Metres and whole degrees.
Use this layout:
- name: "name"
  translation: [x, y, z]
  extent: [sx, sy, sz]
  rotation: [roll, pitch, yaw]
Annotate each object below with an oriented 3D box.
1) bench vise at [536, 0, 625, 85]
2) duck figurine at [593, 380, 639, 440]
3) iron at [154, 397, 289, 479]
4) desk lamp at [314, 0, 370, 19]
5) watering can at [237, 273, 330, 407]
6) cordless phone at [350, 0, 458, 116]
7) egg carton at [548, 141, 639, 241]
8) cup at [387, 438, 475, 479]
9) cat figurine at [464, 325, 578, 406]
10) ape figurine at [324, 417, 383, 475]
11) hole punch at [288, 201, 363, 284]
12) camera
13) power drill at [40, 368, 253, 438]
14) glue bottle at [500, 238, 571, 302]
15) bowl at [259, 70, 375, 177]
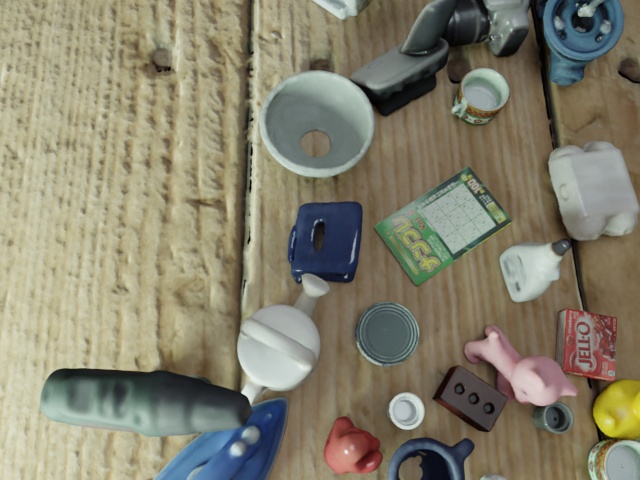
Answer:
- name: "bench vise"
  translation: [0.386, -0.369, 0.850]
  extent: [0.121, 0.220, 0.207]
  rotation: [-13, 74, -6]
- name: "duck figurine"
  translation: [0.419, 0.221, 0.746]
  extent: [0.104, 0.086, 0.077]
  rotation: [-18, 75, -7]
- name: "iron"
  translation: [-0.129, 0.285, 0.675]
  extent: [0.118, 0.141, 0.258]
  rotation: [40, 76, 9]
- name: "desk lamp"
  translation: [0.051, -0.437, 0.860]
  extent: [0.203, 0.213, 0.118]
  rotation: [35, 75, 8]
- name: "watering can"
  translation: [-0.048, 0.122, 0.700]
  extent: [0.101, 0.194, 0.173]
  rotation: [9, 73, 1]
- name: "cordless phone"
  translation: [0.124, -0.279, 0.831]
  extent: [0.148, 0.185, 0.094]
  rotation: [-36, 78, -12]
- name: "egg carton"
  translation: [0.398, -0.073, 0.841]
  extent: [0.107, 0.069, 0.150]
  rotation: [-9, 74, -5]
- name: "cup"
  translation: [0.134, 0.283, 0.711]
  extent: [0.118, 0.095, 0.091]
  rotation: [-34, 77, -11]
- name: "cat figurine"
  translation: [0.260, 0.165, 0.740]
  extent: [0.067, 0.118, 0.127]
  rotation: [-40, 79, -12]
- name: "ape figurine"
  translation: [0.041, 0.259, 0.716]
  extent: [0.076, 0.092, 0.078]
  rotation: [-23, 75, -8]
- name: "hole punch"
  translation: [0.007, 0.003, 0.791]
  extent: [0.101, 0.091, 0.109]
  rotation: [6, 73, 0]
- name: "camera"
  translation: [0.250, -0.370, 0.907]
  extent: [0.137, 0.101, 0.143]
  rotation: [-12, 74, -6]
- name: "power drill"
  translation: [-0.185, 0.189, 0.667]
  extent: [0.229, 0.208, 0.075]
  rotation: [4, 73, -1]
- name: "glue bottle"
  translation: [0.287, 0.030, 0.752]
  extent: [0.037, 0.173, 0.078]
  rotation: [-10, 74, -5]
- name: "bowl"
  translation: [-0.005, -0.160, 0.848]
  extent: [0.167, 0.075, 0.167]
  rotation: [1, 73, -2]
